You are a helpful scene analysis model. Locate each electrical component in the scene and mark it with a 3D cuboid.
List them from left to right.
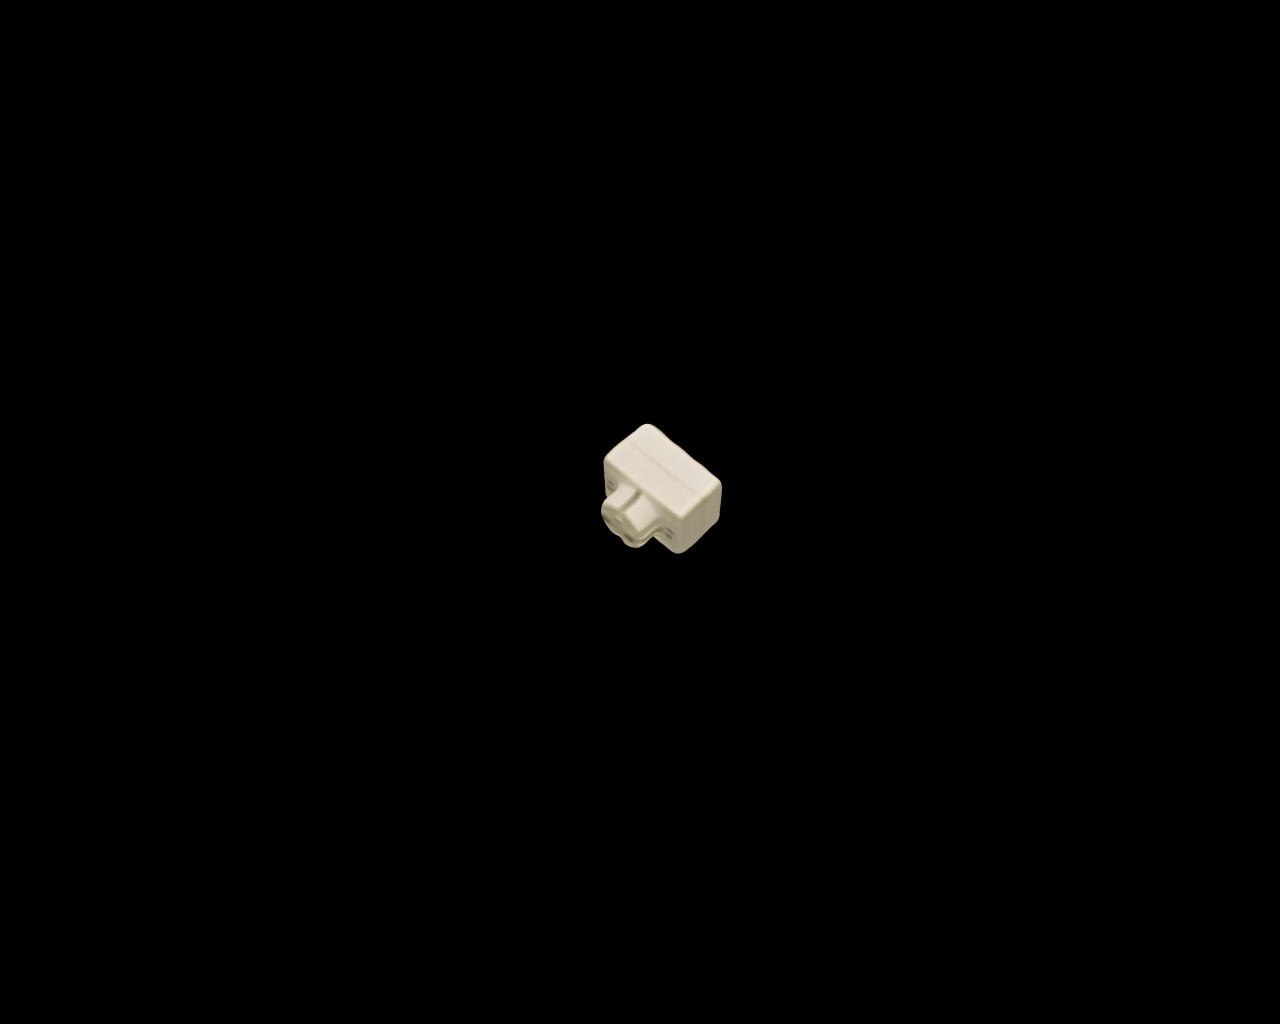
[{"bbox_3d":[0.001,-0.003,0.650,0.066,0.077,0.047,39,-24,22],"label":"electrical component"}]
